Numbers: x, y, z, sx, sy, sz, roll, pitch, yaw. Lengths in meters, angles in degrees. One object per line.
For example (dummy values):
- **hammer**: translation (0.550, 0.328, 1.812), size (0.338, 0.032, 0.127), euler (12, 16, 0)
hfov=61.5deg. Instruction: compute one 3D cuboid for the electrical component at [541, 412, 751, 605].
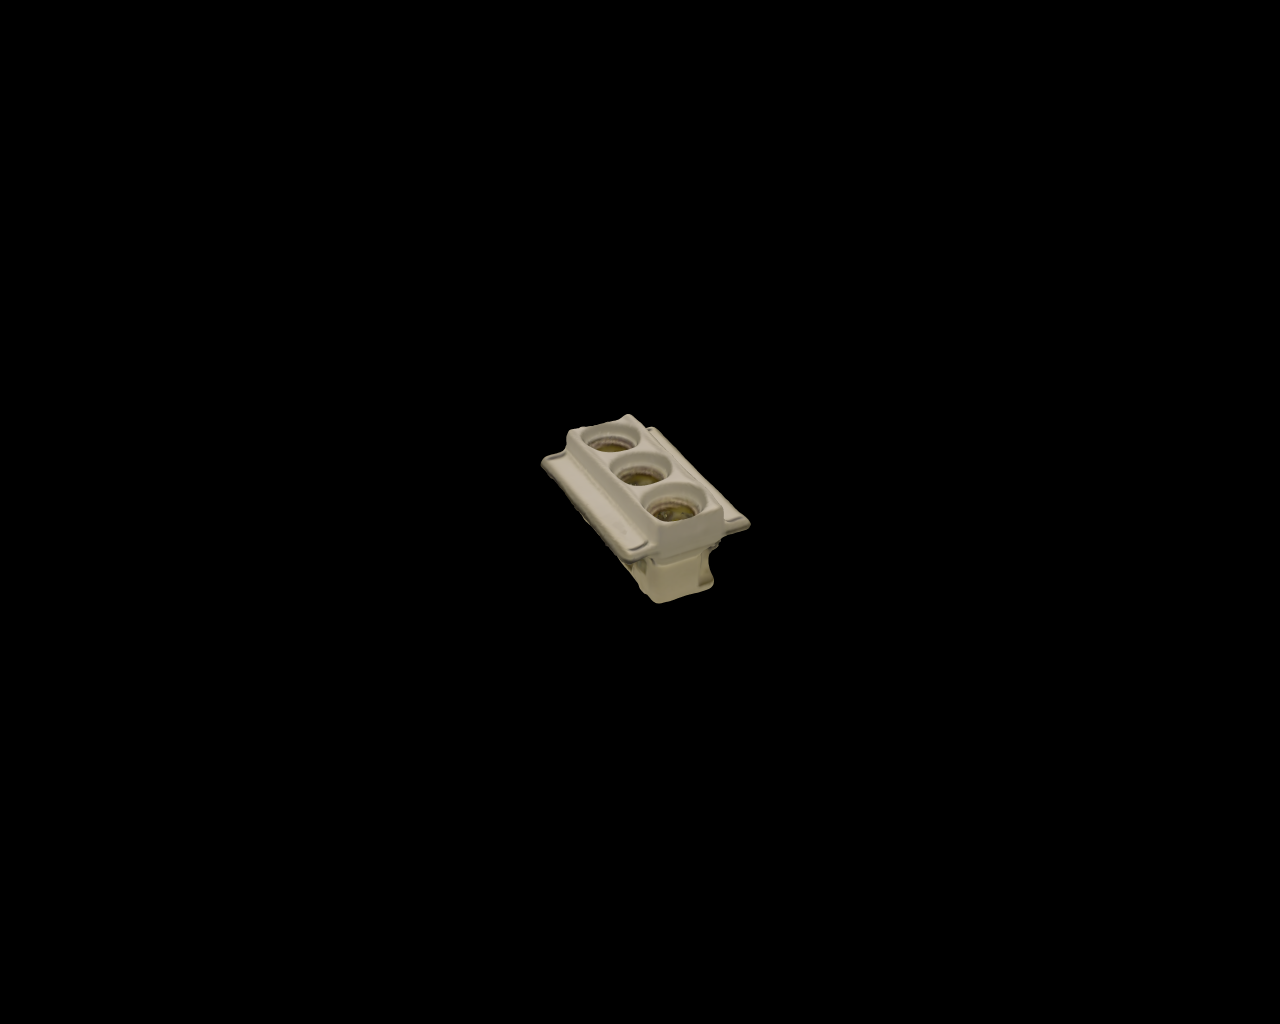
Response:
- **electrical component**: translation (0.001, -0.003, 0.650), size (0.079, 0.063, 0.121), euler (-16, 37, -22)
